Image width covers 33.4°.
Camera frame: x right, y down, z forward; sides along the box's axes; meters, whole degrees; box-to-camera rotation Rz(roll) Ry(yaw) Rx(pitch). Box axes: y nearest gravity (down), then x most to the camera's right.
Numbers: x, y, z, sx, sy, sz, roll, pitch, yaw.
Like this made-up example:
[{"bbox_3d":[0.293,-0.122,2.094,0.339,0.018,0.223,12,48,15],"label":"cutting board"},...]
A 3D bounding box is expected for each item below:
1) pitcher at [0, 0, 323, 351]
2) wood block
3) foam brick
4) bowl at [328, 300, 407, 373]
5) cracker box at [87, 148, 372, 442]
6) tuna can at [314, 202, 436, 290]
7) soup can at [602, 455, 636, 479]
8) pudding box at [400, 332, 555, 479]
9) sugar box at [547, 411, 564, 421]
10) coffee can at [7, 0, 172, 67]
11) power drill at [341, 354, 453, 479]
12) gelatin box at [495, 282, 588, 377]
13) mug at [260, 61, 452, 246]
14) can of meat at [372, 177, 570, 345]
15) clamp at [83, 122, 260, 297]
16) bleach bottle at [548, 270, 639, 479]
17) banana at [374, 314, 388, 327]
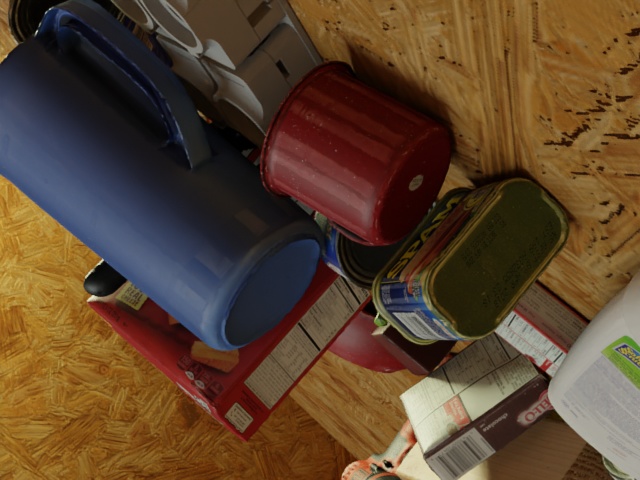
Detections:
[{"bbox_3d":[-0.115,-0.044,0.729,0.243,0.145,0.149,39,-175,23],"label":"pitcher"},{"bbox_3d":[0.162,0.197,0.857,0.090,0.090,0.206,43,164,-16],"label":"wood block"},{"bbox_3d":[0.089,0.067,0.879,0.053,0.078,0.051,42,167,-1],"label":"foam brick"},{"bbox_3d":[0.039,0.077,0.985,0.162,0.055,0.162,24,-172,-4],"label":"bowl"},{"bbox_3d":[-0.052,0.023,0.836,0.164,0.213,0.072,34,167,35],"label":"cracker box"},{"bbox_3d":[0.038,-0.010,0.740,0.034,0.086,0.086,31,165,51],"label":"tuna can"},{"bbox_3d":[0.252,0.169,0.741,0.102,0.068,0.069,46,168,-20],"label":"soup can"},{"bbox_3d":[0.123,0.124,0.831,0.039,0.113,0.090,50,-171,-24],"label":"pudding box"},{"bbox_3d":[0.213,0.161,0.901,0.176,0.048,0.093,43,168,-22],"label":"sugar box"},{"bbox_3d":[-0.184,-0.156,0.892,0.103,0.102,0.140,37,168,23],"label":"coffee can"},{"bbox_3d":[0.104,0.201,1.049,0.057,0.187,0.185,45,170,-10],"label":"power drill"},{"bbox_3d":[0.154,0.059,0.757,0.089,0.030,0.073,39,167,13],"label":"gelatin box"},{"bbox_3d":[0.024,-0.041,0.647,0.082,0.093,0.117,31,143,26],"label":"mug"},{"bbox_3d":[0.088,0.013,0.625,0.057,0.102,0.084,43,167,-9],"label":"can of meat"},{"bbox_3d":[-0.096,-0.041,0.829,0.210,0.164,0.036,-10,148,16],"label":"clamp"},{"bbox_3d":[0.195,0.070,0.580,0.102,0.068,0.251,39,166,13],"label":"bleach bottle"},{"bbox_3d":[0.011,-0.007,0.893,0.198,0.069,0.037,38,152,38],"label":"banana"}]
